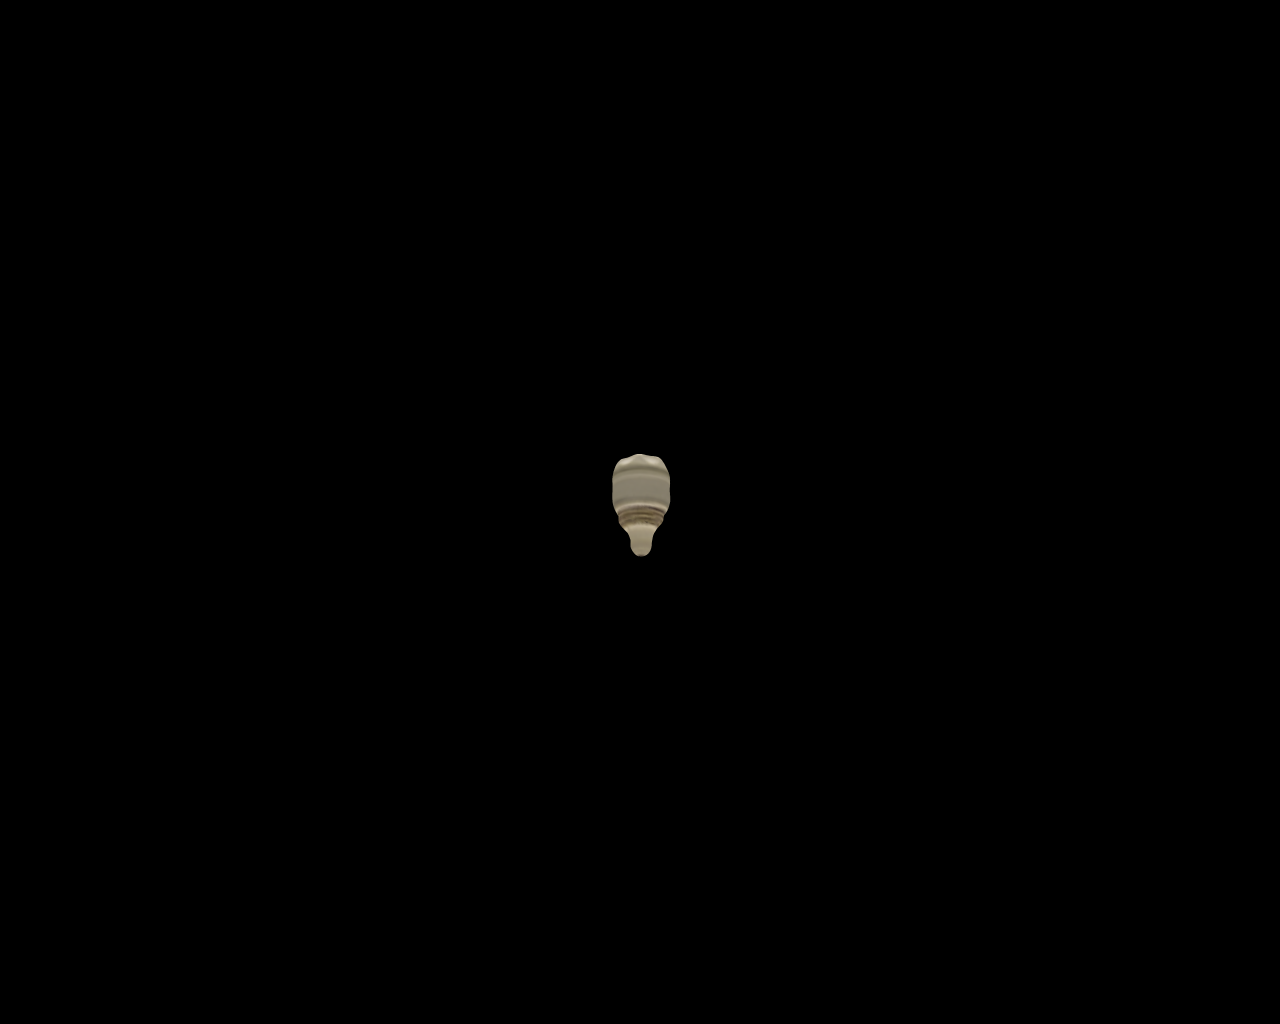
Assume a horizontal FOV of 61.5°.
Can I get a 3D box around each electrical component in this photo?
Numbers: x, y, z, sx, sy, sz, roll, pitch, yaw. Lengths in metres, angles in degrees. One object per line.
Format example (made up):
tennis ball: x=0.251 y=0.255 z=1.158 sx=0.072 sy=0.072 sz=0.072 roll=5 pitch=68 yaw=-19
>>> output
electrical component: x=0.001 y=-0.003 z=0.650 sx=0.035 sy=0.061 sz=0.035 roll=0 pitch=-17 yaw=0
